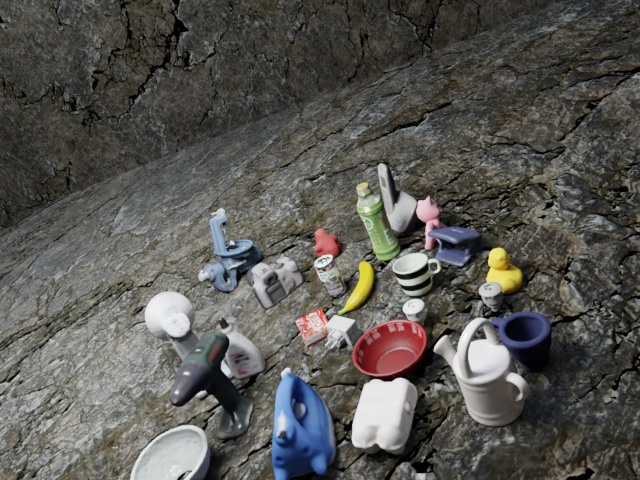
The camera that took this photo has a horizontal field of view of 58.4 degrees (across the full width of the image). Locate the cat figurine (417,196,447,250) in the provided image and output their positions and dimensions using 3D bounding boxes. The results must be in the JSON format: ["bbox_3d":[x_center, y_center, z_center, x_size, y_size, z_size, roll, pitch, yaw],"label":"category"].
[{"bbox_3d":[0.292,-0.056,1.511,0.067,0.118,0.128,-16,29,16],"label":"cat figurine"}]

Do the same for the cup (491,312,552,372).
[{"bbox_3d":[0.372,0.191,1.054,0.092,0.095,0.117,-40,32,-27],"label":"cup"}]

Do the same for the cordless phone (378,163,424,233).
[{"bbox_3d":[0.214,-0.120,1.610,0.094,0.185,0.147,-31,29,-12],"label":"cordless phone"}]

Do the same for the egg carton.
[{"bbox_3d":[0.121,0.322,1.052,0.107,0.069,0.150,-10,31,25],"label":"egg carton"}]

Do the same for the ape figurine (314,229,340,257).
[{"bbox_3d":[0.015,0.006,1.649,0.078,0.092,0.076,-27,28,-5],"label":"ape figurine"}]

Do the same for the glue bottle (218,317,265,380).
[{"bbox_3d":[-0.192,0.244,1.318,0.078,0.173,0.037,-23,28,4],"label":"glue bottle"}]

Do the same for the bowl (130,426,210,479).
[{"bbox_3d":[-0.282,0.456,1.131,0.167,0.075,0.167,-19,29,11],"label":"bowl"}]

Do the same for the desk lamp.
[{"bbox_3d":[-0.324,0.239,1.385,0.118,0.214,0.202,-35,30,-18],"label":"desk lamp"}]

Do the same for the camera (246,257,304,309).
[{"bbox_3d":[-0.142,0.100,1.601,0.143,0.101,0.136,-36,30,-21],"label":"camera"}]

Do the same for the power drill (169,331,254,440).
[{"bbox_3d":[-0.220,0.310,1.189,0.075,0.209,0.229,-16,29,15],"label":"power drill"}]

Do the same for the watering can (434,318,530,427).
[{"bbox_3d":[0.272,0.217,0.981,0.172,0.194,0.101,-3,35,34],"label":"watering can"}]

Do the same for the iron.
[{"bbox_3d":[-0.050,0.329,1.096,0.118,0.142,0.258,-20,28,8],"label":"iron"}]

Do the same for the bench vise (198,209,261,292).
[{"bbox_3d":[-0.281,0.031,1.699,0.121,0.220,0.208,-6,33,31],"label":"bench vise"}]

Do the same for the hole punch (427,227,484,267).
[{"bbox_3d":[0.334,-0.001,1.414,0.101,0.091,0.108,-38,31,-23],"label":"hole punch"}]

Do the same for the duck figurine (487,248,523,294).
[{"bbox_3d":[0.400,0.061,1.262,0.077,0.086,0.104,-18,29,12],"label":"duck figurine"}]
